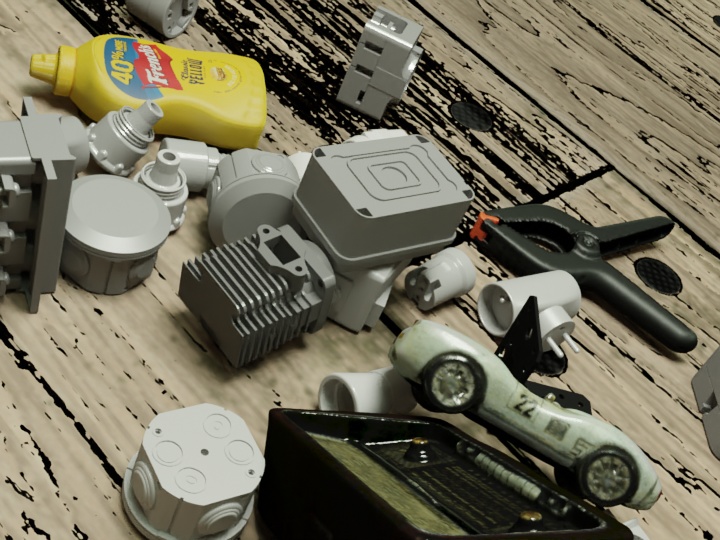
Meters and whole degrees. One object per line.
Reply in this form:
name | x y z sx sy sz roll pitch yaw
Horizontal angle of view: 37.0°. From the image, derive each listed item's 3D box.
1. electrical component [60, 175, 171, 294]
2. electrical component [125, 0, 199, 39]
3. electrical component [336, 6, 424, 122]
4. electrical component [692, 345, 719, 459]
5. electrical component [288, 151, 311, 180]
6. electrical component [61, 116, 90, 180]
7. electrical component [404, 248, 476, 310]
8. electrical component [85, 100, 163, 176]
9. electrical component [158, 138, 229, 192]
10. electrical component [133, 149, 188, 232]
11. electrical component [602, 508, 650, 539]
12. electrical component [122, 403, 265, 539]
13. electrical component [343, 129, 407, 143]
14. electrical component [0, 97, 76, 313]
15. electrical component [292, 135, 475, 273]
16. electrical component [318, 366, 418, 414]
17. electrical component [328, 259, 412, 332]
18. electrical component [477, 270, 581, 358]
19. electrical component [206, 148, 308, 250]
electrical component | -0.179 -0.026 0.768 0.080 0.051 0.080 14 41 -13
electrical component | -0.186 -0.253 1.007 0.047 0.055 0.055 31 40 13
electrical component | 0.023 -0.194 1.021 0.056 0.089 0.050 26 40 0
electrical component | 0.315 0.106 0.872 0.054 0.059 0.095 15 41 -12
electrical component | -0.045 -0.062 0.883 0.040 0.040 0.078 11 42 -16
electrical component | -0.238 -0.077 0.799 0.077 0.043 0.079 -16 55 -38
electrical component | 0.064 0.008 0.866 0.046 0.040 0.040 -26 61 -36
electrical component | -0.181 -0.107 0.840 0.048 0.062 0.048 45 19 -20
electrical component | -0.128 -0.082 0.863 0.078 0.040 0.040 5 44 -24
electrical component | -0.151 -0.062 0.813 0.048 0.062 0.048 14 41 -13
electrical component | 0.130 0.206 0.667 0.121 0.063 0.078 -11 52 -35
electrical component | -0.099 0.124 0.647 0.080 0.051 0.080 14 41 -13
electrical component | 0.015 -0.088 0.930 0.057 0.058 0.078 -9 51 -38
electrical component | -0.229 -0.040 0.703 0.063 0.121 0.078 -5 49 -28
electrical component | 0.016 -0.049 0.789 0.113 0.057 0.078 -12 53 -36
electrical component | 0.009 0.088 0.751 0.065 0.044 0.044 -9 51 -40
electrical component | 0.000 0.000 0.823 0.061 0.061 0.096 28 40 4
electrical component | 0.147 0.039 0.871 0.077 0.043 0.079 -9 51 -35
electrical component | -0.078 -0.050 0.824 0.080 0.080 0.051 6 38 -21
